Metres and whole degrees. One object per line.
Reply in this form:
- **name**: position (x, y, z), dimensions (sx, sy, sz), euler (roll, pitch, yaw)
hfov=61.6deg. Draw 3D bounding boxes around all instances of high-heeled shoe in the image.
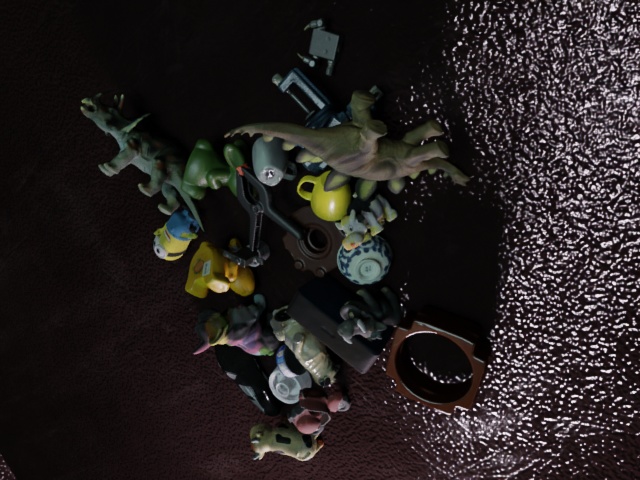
- **high-heeled shoe**: position (-0.199, 0.386, 1.497), dimensions (0.249, 0.086, 0.145), euler (39, 156, 32)

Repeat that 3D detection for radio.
- **radio**: position (0.050, 0.182, 1.225), dimensions (0.230, 0.131, 0.073), euler (38, 123, 11)

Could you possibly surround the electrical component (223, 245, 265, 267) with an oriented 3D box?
- **electrical component**: position (-0.181, 0.041, 1.281), dimensions (0.094, 0.063, 0.021), euler (24, 118, 18)

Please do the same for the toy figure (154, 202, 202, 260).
- **toy figure**: position (-0.370, -0.017, 1.413), dimensions (0.089, 0.082, 0.180), euler (25, 120, -33)

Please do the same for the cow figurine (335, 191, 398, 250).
- **cow figurine**: position (0.085, -0.047, 1.098), dimensions (0.068, 0.167, 0.098), euler (-33, 93, 39)

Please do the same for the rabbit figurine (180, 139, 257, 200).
- **rabbit figurine**: position (-0.220, -0.163, 1.276), dimensions (0.170, 0.121, 0.159), euler (23, 113, -1)

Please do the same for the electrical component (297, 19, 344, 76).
- **electrical component**: position (0.002, -0.392, 1.086), dimensions (0.078, 0.045, 0.102), euler (30, 121, 18)

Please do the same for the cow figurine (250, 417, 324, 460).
- **cow figurine**: position (-0.102, 0.542, 1.449), dimensions (0.195, 0.127, 0.085), euler (7, 109, 24)

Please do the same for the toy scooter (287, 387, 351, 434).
- **toy scooter**: position (-0.022, 0.428, 1.366), dimensions (0.135, 0.075, 0.184), euler (25, 125, -30)

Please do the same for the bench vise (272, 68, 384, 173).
- **bench vise**: position (0.007, -0.264, 1.091), dimensions (0.240, 0.129, 0.223), euler (46, 121, 1)

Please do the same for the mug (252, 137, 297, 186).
- **mug**: position (-0.101, -0.163, 1.185), dimensions (0.109, 0.107, 0.081), euler (32, 123, -26)

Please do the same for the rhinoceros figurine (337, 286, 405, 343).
- **rhinoceros figurine**: position (0.106, 0.165, 1.160), dimensions (0.073, 0.190, 0.112), euler (-44, 66, 37)

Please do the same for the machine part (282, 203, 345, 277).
- **machine part**: position (-0.003, -0.004, 1.230), dimensions (0.180, 0.056, 0.179), euler (9, 111, 25)

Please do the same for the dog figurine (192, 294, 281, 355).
- **dog figurine**: position (-0.211, 0.239, 1.341), dimensions (0.108, 0.219, 0.191), euler (-27, 93, 37)

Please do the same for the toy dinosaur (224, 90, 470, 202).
- **toy dinosaur**: position (0.067, -0.168, 1.004), dimensions (0.471, 0.105, 0.198), euler (17, 139, -16)

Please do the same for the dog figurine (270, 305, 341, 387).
- **dog figurine**: position (-0.039, 0.265, 1.337), dimensions (0.173, 0.121, 0.190), euler (37, 149, 51)

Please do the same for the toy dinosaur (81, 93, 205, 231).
- **toy dinosaur**: position (-0.409, -0.199, 1.339), dimensions (0.405, 0.192, 0.131), euler (34, 166, -6)

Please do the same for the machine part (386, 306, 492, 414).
- **machine part**: position (0.257, 0.258, 1.168), dimensions (0.202, 0.087, 0.200), euler (20, 117, 23)

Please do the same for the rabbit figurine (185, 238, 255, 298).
- **rabbit figurine**: position (-0.237, 0.081, 1.347), dimensions (0.122, 0.173, 0.162), euler (-33, 47, 33)
